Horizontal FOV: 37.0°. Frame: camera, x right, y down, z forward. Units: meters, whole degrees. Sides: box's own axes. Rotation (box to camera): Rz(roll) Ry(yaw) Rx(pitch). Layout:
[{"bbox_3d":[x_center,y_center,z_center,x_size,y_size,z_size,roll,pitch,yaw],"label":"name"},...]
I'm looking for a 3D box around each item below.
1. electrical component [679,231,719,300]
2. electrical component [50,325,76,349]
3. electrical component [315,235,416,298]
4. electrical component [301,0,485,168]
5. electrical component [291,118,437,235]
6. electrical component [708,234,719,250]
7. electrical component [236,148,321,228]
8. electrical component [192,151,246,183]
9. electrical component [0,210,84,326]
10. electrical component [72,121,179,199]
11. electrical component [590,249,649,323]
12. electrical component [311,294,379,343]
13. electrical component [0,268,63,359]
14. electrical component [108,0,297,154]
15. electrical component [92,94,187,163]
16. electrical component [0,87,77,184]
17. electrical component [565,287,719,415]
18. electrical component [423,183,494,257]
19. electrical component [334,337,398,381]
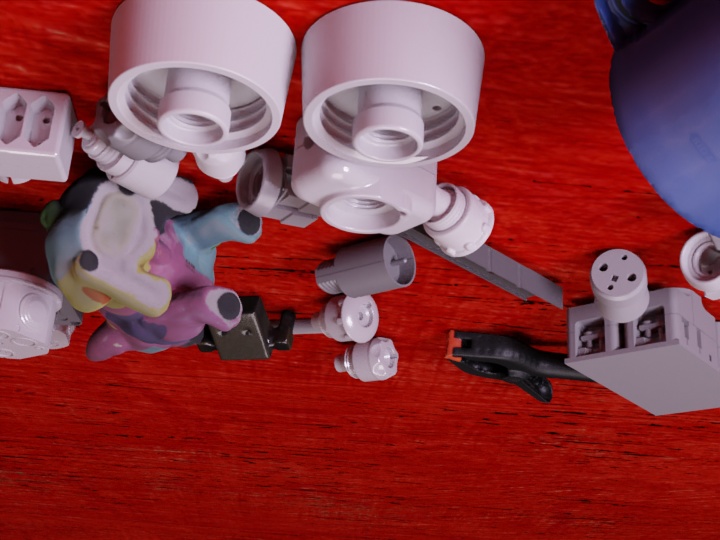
[{"bbox_3d":[0.276,-0.004,0.823,0.066,0.048,0.055,-17,157,39],"label":"electrical component"},{"bbox_3d":[-0.301,0.038,0.998,0.080,0.051,0.080,3,157,1],"label":"electrical component"},{"bbox_3d":[0.000,0.000,0.874,0.081,0.043,0.043,-14,151,36],"label":"electrical component"},{"bbox_3d":[0.017,-0.098,0.621,0.108,0.060,0.108,3,157,1],"label":"electrical component"},{"bbox_3d":[0.004,-0.062,0.708,0.095,0.059,0.054,22,151,-36],"label":"electrical component"},{"bbox_3d":[0.285,-0.039,0.736,0.083,0.047,0.076,-8,156,26],"label":"electrical component"},{"bbox_3d":[-0.052,-0.058,0.746,0.055,0.048,0.066,10,157,-33],"label":"electrical component"},{"bbox_3d":[-0.093,-0.077,0.720,0.035,0.035,0.061,3,159,1],"label":"electrical component"},{"bbox_3d":[-0.274,-0.001,0.895,0.078,0.057,0.113,4,157,0],"label":"electrical component"},{"bbox_3d":[-0.157,-0.078,0.720,0.040,0.040,0.078,-15,150,37],"label":"electrical component"},{"bbox_3d":[0.210,0.013,0.871,0.045,0.045,0.055,-3,155,16],"label":"electrical component"},{"bbox_3d":[-0.017,0.044,0.981,0.062,0.048,0.048,-9,155,42],"label":"electrical component"},{"bbox_3d":[-0.275,0.034,0.834,0.080,0.051,0.080,3,157,1],"label":"electrical component"},{"bbox_3d":[-0.093,-0.106,0.618,0.108,0.060,0.108,3,157,1],"label":"electrical component"},{"bbox_3d":[-0.136,-0.089,0.686,0.043,0.043,0.062,-11,154,30],"label":"electrical component"},{"bbox_3d":[-0.232,-0.082,0.713,0.083,0.047,0.075,5,157,-3],"label":"electrical component"},{"bbox_3d":[0.280,0.075,0.986,0.105,0.060,0.186,-15,151,36],"label":"electrical component"},{"bbox_3d":[0.062,-0.042,0.768,0.048,0.048,0.062,-14,144,36],"label":"electrical component"},{"bbox_3d":[0.004,0.092,1.088,0.062,0.043,0.043,-10,153,31],"label":"electrical component"}]
